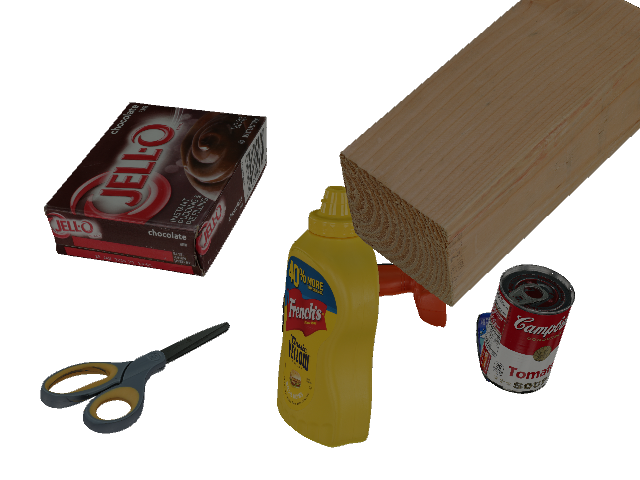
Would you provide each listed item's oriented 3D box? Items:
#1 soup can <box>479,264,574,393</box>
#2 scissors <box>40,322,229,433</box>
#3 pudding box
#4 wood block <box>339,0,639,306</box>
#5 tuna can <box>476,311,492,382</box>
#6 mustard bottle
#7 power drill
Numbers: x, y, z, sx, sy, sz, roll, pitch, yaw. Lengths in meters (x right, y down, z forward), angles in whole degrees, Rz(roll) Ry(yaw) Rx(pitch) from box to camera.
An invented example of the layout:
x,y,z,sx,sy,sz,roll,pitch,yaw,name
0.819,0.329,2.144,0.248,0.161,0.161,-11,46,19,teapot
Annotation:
x,y,z,sx,sy,sz,roll,pitch,yaw,name
0.189,0.082,0.985,0.068,0.102,0.068,5,36,-4,soup can
-0.145,0.120,0.943,0.201,0.016,0.096,-12,36,-33,scissors
-0.089,-0.032,0.604,0.090,0.039,0.113,9,38,15,pudding box
0.120,-0.069,0.687,0.091,0.206,0.090,38,-21,30,wood block
0.214,0.128,1.290,0.034,0.086,0.086,-8,-3,20,tuna can
0.007,0.053,0.815,0.058,0.192,0.096,-4,18,-28,mustard bottle
0.051,0.063,1.234,0.188,0.057,0.184,1,28,6,power drill
